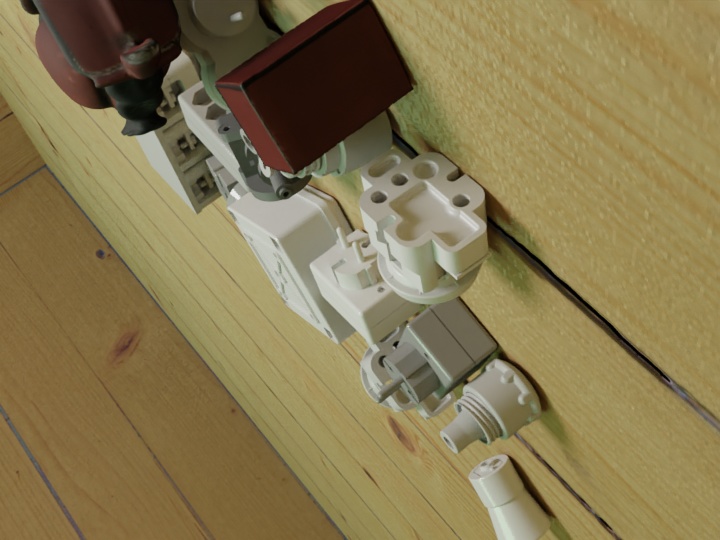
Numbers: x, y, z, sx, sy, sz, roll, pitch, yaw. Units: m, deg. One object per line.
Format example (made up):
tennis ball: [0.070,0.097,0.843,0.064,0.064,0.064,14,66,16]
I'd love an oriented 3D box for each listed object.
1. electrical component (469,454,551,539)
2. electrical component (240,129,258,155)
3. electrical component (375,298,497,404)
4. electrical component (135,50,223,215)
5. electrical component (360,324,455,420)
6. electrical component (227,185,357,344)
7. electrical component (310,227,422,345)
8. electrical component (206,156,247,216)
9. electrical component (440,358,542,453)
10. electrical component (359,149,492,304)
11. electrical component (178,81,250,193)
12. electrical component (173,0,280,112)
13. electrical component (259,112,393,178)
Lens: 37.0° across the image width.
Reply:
electrical component: [0.112,0.175,0.826,0.065,0.044,0.044,60,166,-7]
electrical component: [-0.040,-0.091,0.627,0.043,0.062,0.043,50,166,17]
electrical component: [0.041,0.061,0.701,0.047,0.077,0.065,51,166,11]
electrical component: [-0.161,-0.135,0.929,0.089,0.062,0.150,44,164,36]
electrical component: [0.033,0.075,0.809,0.078,0.058,0.057,53,164,0]
electrical component: [-0.041,-0.011,0.844,0.109,0.056,0.108,31,154,58]
electrical component: [0.000,0.000,0.751,0.066,0.047,0.076,43,163,38]
electrical component: [-0.097,-0.071,0.910,0.055,0.048,0.066,53,169,37]
electrical component: [0.079,0.089,0.674,0.048,0.062,0.048,49,166,17]
electrical component: [0.035,-0.019,0.564,0.078,0.058,0.057,45,161,34]
electrical component: [-0.088,-0.096,0.810,0.083,0.047,0.075,47,164,25]
electrical component: [-0.085,-0.156,0.640,0.138,0.052,0.074,58,165,-18]
electrical component: [-0.019,-0.070,0.588,0.040,0.078,0.040,44,148,37]
